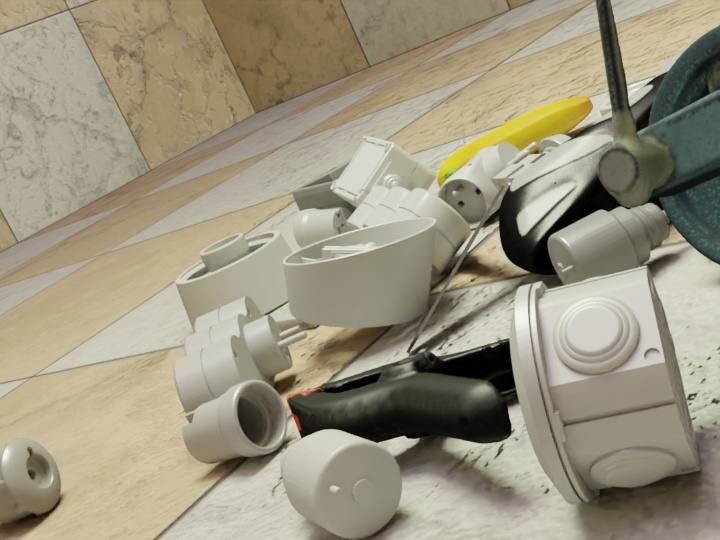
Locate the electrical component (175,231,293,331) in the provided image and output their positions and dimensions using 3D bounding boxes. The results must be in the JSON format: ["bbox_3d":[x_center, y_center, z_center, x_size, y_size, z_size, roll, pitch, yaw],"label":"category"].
[{"bbox_3d":[-0.105,0.004,0.915,0.108,0.060,0.108,-24,13,6],"label":"electrical component"}]

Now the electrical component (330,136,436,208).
[{"bbox_3d":[0.025,-0.076,0.966,0.061,0.061,0.096,-56,20,0],"label":"electrical component"}]

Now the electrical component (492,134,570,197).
[{"bbox_3d":[0.137,-0.067,0.790,0.055,0.048,0.066,-37,16,-15],"label":"electrical component"}]

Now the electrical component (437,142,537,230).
[{"bbox_3d":[0.108,-0.075,0.849,0.079,0.043,0.077,-37,3,37],"label":"electrical component"}]

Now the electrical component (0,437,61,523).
[{"bbox_3d":[-0.218,0.134,0.655,0.062,0.048,0.048,-28,12,19],"label":"electrical component"}]

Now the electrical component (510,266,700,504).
[{"bbox_3d":[0.087,0.040,0.384,0.051,0.080,0.080,-15,16,18],"label":"electrical component"}]

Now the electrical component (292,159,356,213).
[{"bbox_3d":[-0.020,-0.074,1.064,0.062,0.061,0.096,-33,15,-32],"label":"electrical component"}]

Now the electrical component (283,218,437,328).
[{"bbox_3d":[0.000,0.000,0.691,0.099,0.064,0.099,-1,13,0],"label":"electrical component"}]

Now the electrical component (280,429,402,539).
[{"bbox_3d":[-0.014,0.088,0.462,0.040,0.040,0.078,-31,14,-23],"label":"electrical component"}]

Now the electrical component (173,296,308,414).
[{"bbox_3d":[-0.066,0.052,0.677,0.074,0.052,0.138,-24,13,5],"label":"electrical component"}]

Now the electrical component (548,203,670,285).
[{"bbox_3d":[0.139,-0.015,0.586,0.078,0.040,0.040,-27,13,-8],"label":"electrical component"}]

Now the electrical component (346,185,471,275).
[{"bbox_3d":[0.023,-0.018,0.793,0.073,0.052,0.138,-52,17,-7],"label":"electrical component"}]

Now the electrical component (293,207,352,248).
[{"bbox_3d":[-0.033,-0.039,1.002,0.046,0.040,0.040,-7,21,37],"label":"electrical component"}]

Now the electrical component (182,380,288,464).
[{"bbox_3d":[-0.069,0.084,0.586,0.046,0.040,0.040,-23,12,38],"label":"electrical component"}]

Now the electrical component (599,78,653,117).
[{"bbox_3d":[0.221,-0.103,0.737,0.095,0.059,0.054,-12,18,44],"label":"electrical component"}]
